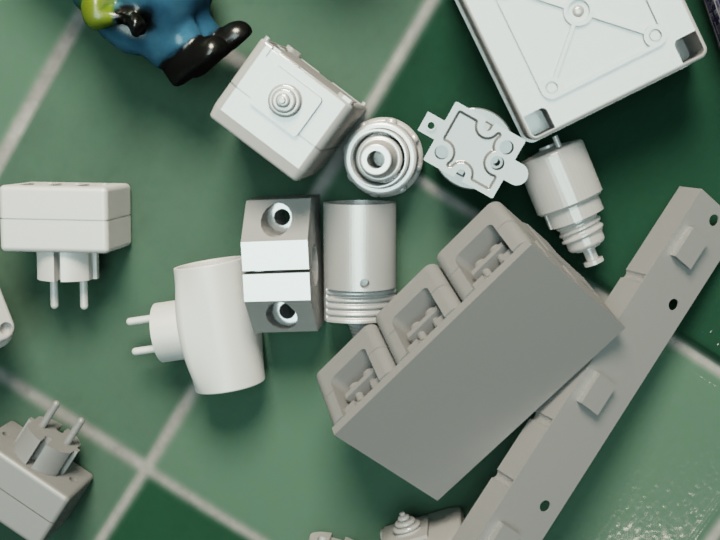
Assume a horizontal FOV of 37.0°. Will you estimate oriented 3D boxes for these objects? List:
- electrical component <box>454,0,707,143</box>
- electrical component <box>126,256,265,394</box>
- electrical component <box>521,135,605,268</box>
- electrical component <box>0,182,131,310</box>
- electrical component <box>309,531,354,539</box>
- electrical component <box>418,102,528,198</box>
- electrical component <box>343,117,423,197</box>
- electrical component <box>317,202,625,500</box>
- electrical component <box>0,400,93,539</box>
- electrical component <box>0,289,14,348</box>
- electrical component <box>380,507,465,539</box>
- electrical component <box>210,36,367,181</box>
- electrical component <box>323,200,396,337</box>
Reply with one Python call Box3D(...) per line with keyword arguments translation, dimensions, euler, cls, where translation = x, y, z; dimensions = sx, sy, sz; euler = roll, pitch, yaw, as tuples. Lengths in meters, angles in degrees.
Box3D(translation=(0.120, -0.142, 0.604), dimensions=(0.109, 0.056, 0.108), euler=(-26, 94, 8), cls="electrical component")
Box3D(translation=(-0.103, 0.035, 0.655), dimensions=(0.079, 0.043, 0.077), euler=(-8, 96, 7), cls="electrical component")
Box3D(translation=(0.122, -0.040, 0.625), dimensions=(0.040, 0.040, 0.078), euler=(-22, 94, 8), cls="electrical component")
Box3D(translation=(-0.178, -0.014, 0.654), dimensions=(0.066, 0.047, 0.076), euler=(1, 98, 5), cls="electrical component")
Box3D(translation=(-0.020, 0.191, 0.670), dimensions=(0.040, 0.040, 0.046), euler=(14, 93, 4), cls="electrical component")
Box3D(translation=(0.065, -0.070, 0.619), dimensions=(0.066, 0.055, 0.048), euler=(29, 99, 1), cls="electrical component")
Box3D(translation=(0.012, -0.064, 0.622), dimensions=(0.048, 0.062, 0.048), euler=(1, 97, 6), cls="electrical component")
Box3D(translation=(0.059, 0.046, 0.617), dimensions=(0.150, 0.061, 0.089), euler=(-45, 122, 12), cls="electrical component")
Box3D(translation=(-0.201, 0.118, 0.674), dimensions=(0.066, 0.047, 0.076), euler=(34, 99, 0), cls="electrical component")
Box3D(translation=(-0.272, 0.027, 0.632), dimensions=(0.057, 0.113, 0.078), euler=(-14, 98, 51), cls="electrical component")
Box3D(translation=(0.049, 0.188, 0.651), dimensions=(0.061, 0.061, 0.096), euler=(-18, 95, 7), cls="electrical component")
Box3D(translation=(-0.042, -0.087, 0.606), dimensions=(0.062, 0.096, 0.061), euler=(37, 100, 0), cls="electrical component")
Box3D(translation=(0.000, 0.000, 0.641), dimensions=(0.043, 0.043, 0.081), euler=(1, 98, 5), cls="electrical component")
